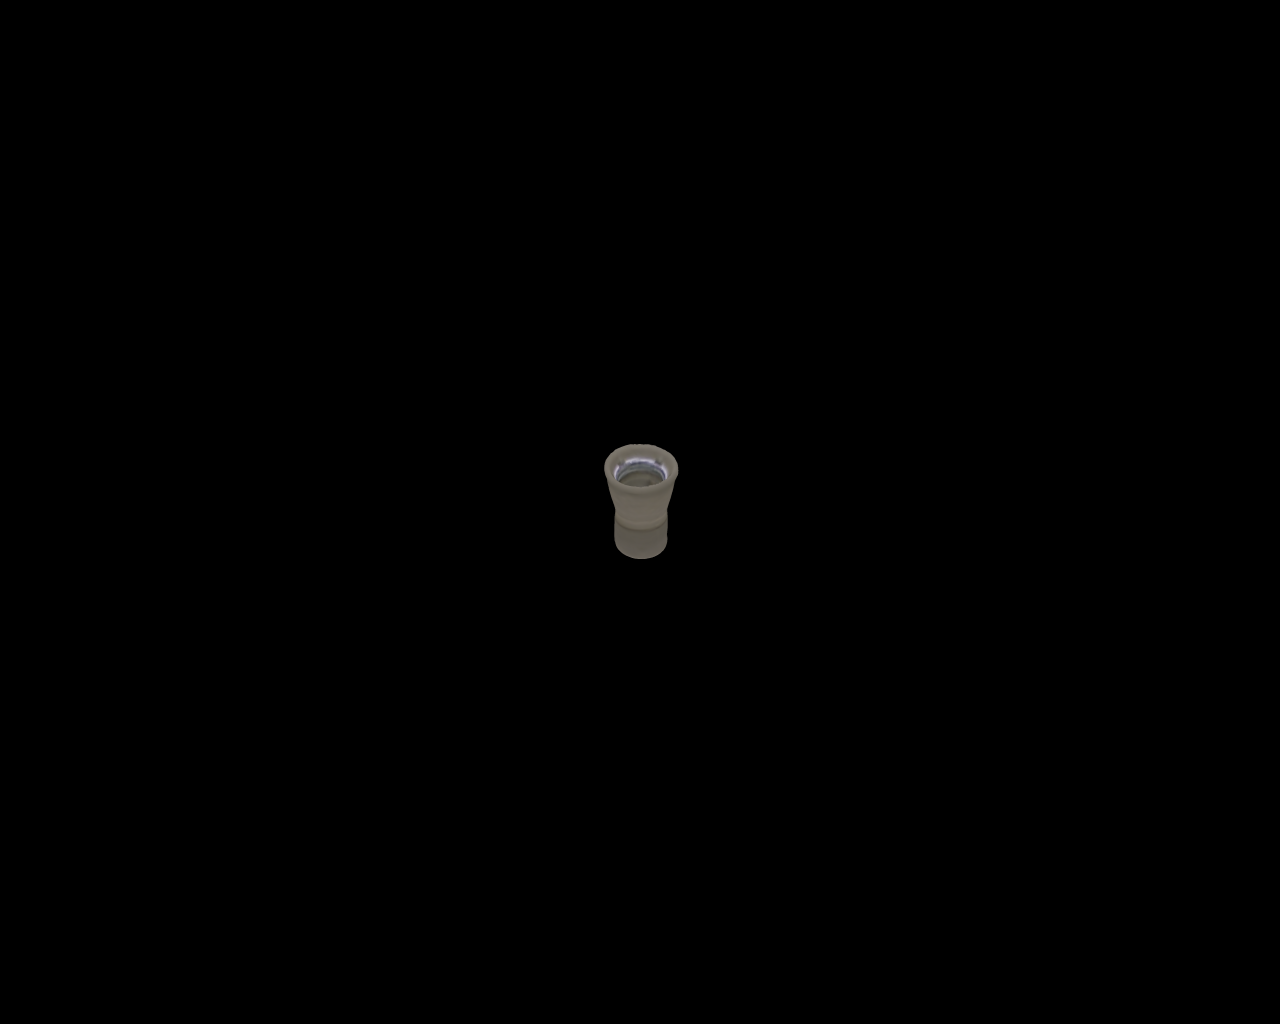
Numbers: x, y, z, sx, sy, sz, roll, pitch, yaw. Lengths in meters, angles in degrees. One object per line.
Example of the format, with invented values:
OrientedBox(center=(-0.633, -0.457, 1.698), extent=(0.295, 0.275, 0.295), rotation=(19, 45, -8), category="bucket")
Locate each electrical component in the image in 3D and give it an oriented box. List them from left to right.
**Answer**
OrientedBox(center=(0.001, -0.003, 0.650), extent=(0.044, 0.065, 0.044), rotation=(0, 38, 0), category="electrical component")
